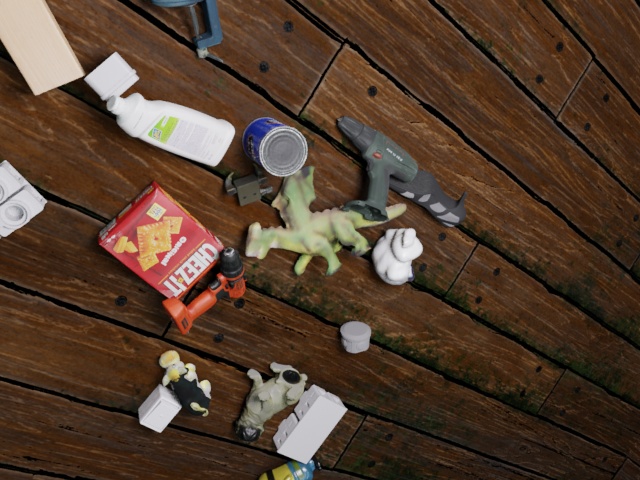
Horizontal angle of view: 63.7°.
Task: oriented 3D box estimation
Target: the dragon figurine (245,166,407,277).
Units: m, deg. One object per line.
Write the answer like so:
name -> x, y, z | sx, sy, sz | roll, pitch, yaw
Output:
dragon figurine -> 0.004, -0.061, 1.213 | 0.414, 0.122, 0.240 | -35, 110, -18

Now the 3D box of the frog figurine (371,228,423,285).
frog figurine -> 0.190, 0.036, 1.280 | 0.123, 0.157, 0.139 | 4, 72, 6
